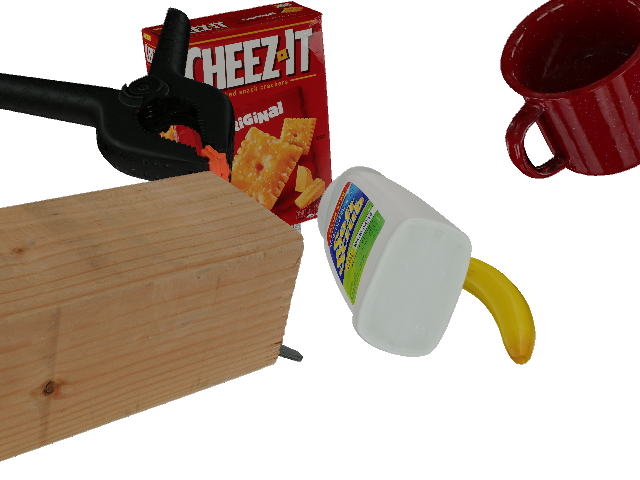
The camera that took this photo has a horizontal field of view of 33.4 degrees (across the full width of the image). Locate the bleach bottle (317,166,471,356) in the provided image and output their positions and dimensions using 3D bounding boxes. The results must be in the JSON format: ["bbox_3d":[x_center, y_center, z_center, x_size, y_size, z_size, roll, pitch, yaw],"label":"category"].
[{"bbox_3d":[0.040,0.002,0.845,0.068,0.102,0.251,18,9,-16],"label":"bleach bottle"}]

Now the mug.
[{"bbox_3d":[0.160,-0.085,0.650,0.093,0.117,0.081,32,-15,48],"label":"mug"}]

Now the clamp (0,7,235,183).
[{"bbox_3d":[-0.115,-0.098,0.742,0.164,0.036,0.210,-33,48,-28],"label":"clamp"}]

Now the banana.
[{"bbox_3d":[0.173,0.062,1.116,0.069,0.037,0.198,-37,40,-11],"label":"banana"}]

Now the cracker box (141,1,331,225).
[{"bbox_3d":[-0.074,-0.110,1.041,0.164,0.214,0.072,-17,28,-25],"label":"cracker box"}]

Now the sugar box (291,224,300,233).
[{"bbox_3d":[-0.048,-0.056,1.262,0.048,0.176,0.093,0,23,5],"label":"sugar box"}]

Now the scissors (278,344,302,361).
[{"bbox_3d":[-0.103,0.058,0.930,0.202,0.016,0.096,12,28,8],"label":"scissors"}]

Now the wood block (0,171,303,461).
[{"bbox_3d":[-0.118,0.035,0.558,0.205,0.091,0.090,-14,38,-43],"label":"wood block"}]
